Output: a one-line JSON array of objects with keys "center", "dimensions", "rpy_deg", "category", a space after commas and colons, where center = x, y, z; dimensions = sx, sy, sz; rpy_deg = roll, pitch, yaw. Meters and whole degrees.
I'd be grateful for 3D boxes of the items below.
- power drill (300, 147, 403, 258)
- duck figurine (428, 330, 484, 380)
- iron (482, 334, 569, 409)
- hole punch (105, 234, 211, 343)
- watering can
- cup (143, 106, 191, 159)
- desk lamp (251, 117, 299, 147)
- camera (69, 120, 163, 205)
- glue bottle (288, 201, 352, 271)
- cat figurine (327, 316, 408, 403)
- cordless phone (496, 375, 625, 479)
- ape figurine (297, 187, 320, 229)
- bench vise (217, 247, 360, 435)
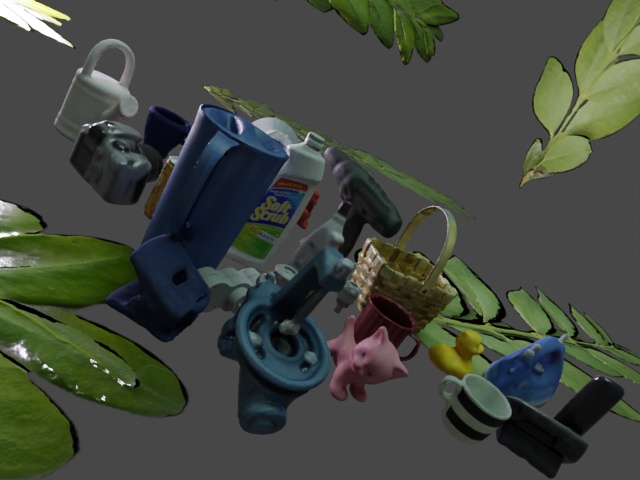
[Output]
[{"center": [0.051, -0.053, 1.195], "dimensions": [0.229, 0.208, 0.076], "rpy_deg": [39, 19, 22], "category": "power drill"}, {"center": [0.258, 0.203, 1.060], "dimensions": [0.105, 0.086, 0.077], "rpy_deg": [21, 20, -30], "category": "duck figurine"}, {"center": [0.409, 0.243, 1.114], "dimensions": [0.118, 0.141, 0.259], "rpy_deg": [43, 21, 31], "category": "iron"}, {"center": [-0.185, 0.055, 0.703], "dimensions": [0.101, 0.091, 0.109], "rpy_deg": [33, 18, 2], "category": "hole punch"}, {"center": [-0.395, -0.270, 1.049], "dimensions": [0.172, 0.194, 0.101], "rpy_deg": [34, 18, 7], "category": "watering can"}, {"center": [-0.315, -0.207, 1.180], "dimensions": [0.117, 0.095, 0.092], "rpy_deg": [37, 18, 16], "category": "cup"}, {"center": [-0.118, -0.124, 1.092], "dimensions": [0.118, 0.213, 0.203], "rpy_deg": [27, 18, -14], "category": "desk lamp"}, {"center": [-0.322, -0.135, 0.964], "dimensions": [0.142, 0.100, 0.137], "rpy_deg": [42, 20, 28], "category": "camera"}, {"center": [0.009, 0.004, 1.032], "dimensions": [0.037, 0.173, 0.078], "rpy_deg": [12, 27, -48], "category": "glue bottle"}, {"center": [0.060, 0.159, 0.791], "dimensions": [0.067, 0.117, 0.127], "rpy_deg": [18, 22, -38], "category": "cat figurine"}, {"center": [0.378, 0.270, 0.918], "dimensions": [0.147, 0.185, 0.094], "rpy_deg": [32, 17, -1], "category": "cordless phone"}, {"center": [-0.033, -0.083, 1.325], "dimensions": [0.076, 0.092, 0.078], "rpy_deg": [39, 19, 20], "category": "ape figurine"}, {"center": [-0.048, 0.079, 0.657], "dimensions": [0.122, 0.219, 0.206], "rpy_deg": [16, 23, -41], "category": "bench vise"}]
